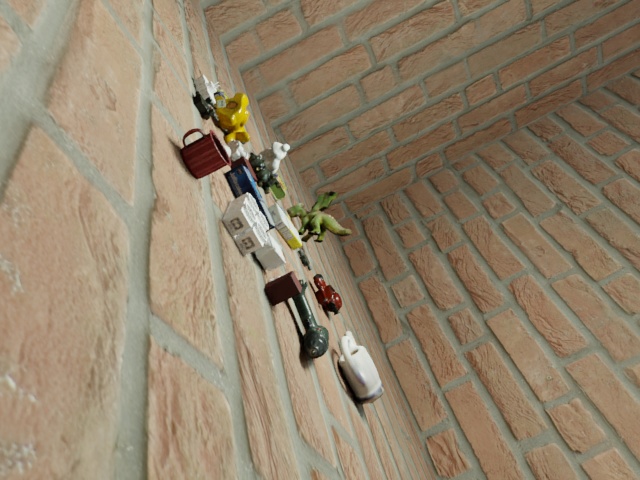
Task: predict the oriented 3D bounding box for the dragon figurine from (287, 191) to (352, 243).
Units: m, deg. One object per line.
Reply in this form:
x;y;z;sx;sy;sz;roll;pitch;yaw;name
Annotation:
0.007;-0.112;2.219;0.120;0.409;0.247;39;60;-42;dragon figurine

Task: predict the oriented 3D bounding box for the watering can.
0.131;0.425;1.752;0.225;0.104;0.347;64;5;2;watering can

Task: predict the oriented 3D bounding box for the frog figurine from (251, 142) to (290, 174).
-0.191;-0.341;2.130;0.140;0.159;0.120;-108;172;-63;frog figurine
